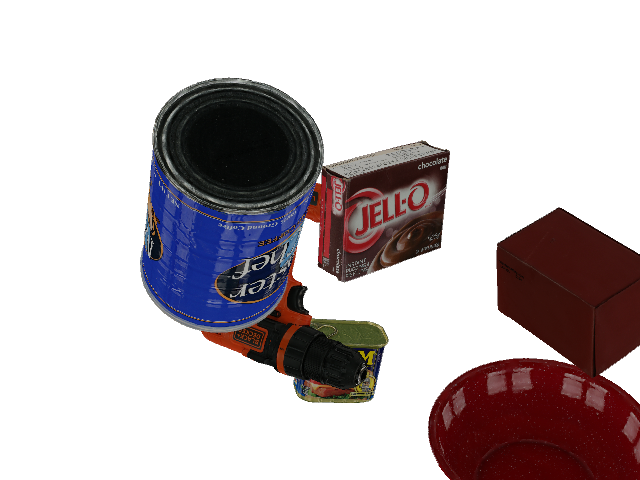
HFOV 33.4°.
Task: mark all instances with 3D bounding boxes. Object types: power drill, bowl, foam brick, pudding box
[{"bbox_3d":[-0.018,0.037,1.033,0.185,0.187,0.057,17,1,26],"label":"power drill"},{"bbox_3d":[0.157,0.157,0.767,0.162,0.055,0.162,-1,35,1],"label":"bowl"},{"bbox_3d":[0.143,0.027,0.598,0.051,0.053,0.078,-27,41,-23],"label":"foam brick"},{"bbox_3d":[0.051,-0.026,0.866,0.113,0.090,0.039,-19,34,-36],"label":"pudding box"}]

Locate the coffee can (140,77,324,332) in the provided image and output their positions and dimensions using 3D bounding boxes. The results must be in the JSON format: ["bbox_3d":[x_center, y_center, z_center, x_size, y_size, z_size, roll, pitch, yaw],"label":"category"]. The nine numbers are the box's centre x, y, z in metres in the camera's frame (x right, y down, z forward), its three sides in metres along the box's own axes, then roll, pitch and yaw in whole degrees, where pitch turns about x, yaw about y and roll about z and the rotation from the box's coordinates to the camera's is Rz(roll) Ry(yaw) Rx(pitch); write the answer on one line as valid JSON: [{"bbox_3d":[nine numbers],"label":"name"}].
[{"bbox_3d":[-0.060,-0.019,0.683,0.102,0.103,0.140,0,-34,-13],"label":"coffee can"}]

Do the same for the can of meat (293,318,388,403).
[{"bbox_3d":[0.022,0.144,1.265,0.102,0.084,0.057,4,24,-14],"label":"can of meat"}]
